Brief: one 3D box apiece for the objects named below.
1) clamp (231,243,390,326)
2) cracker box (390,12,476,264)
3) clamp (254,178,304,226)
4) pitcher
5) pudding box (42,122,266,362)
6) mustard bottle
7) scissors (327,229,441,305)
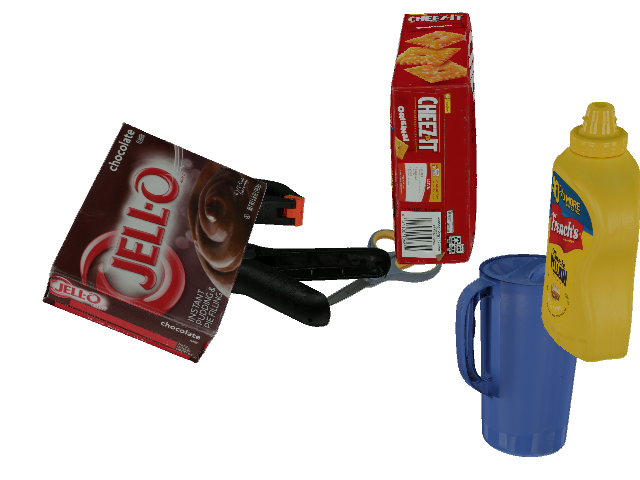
[{"bbox_3d":[-0.060,0.025,0.840,0.210,0.036,0.164,6,13,12],"label":"clamp"},{"bbox_3d":[0.106,-0.099,0.967,0.072,0.164,0.213,0,27,9],"label":"cracker box"},{"bbox_3d":[-0.098,-0.043,1.034,0.172,0.039,0.120,16,30,37],"label":"clamp"},{"bbox_3d":[0.254,0.146,1.350,0.149,0.243,0.144,5,16,18],"label":"pitcher"},{"bbox_3d":[-0.088,0.000,0.583,0.090,0.113,0.039,23,-42,-9],"label":"pudding box"},{"bbox_3d":[0.205,-0.011,0.806,0.058,0.192,0.096,-6,26,-7],"label":"mustard bottle"},{"bbox_3d":[0.049,0.029,1.190,0.201,0.016,0.096,-11,42,-36],"label":"scissors"}]
